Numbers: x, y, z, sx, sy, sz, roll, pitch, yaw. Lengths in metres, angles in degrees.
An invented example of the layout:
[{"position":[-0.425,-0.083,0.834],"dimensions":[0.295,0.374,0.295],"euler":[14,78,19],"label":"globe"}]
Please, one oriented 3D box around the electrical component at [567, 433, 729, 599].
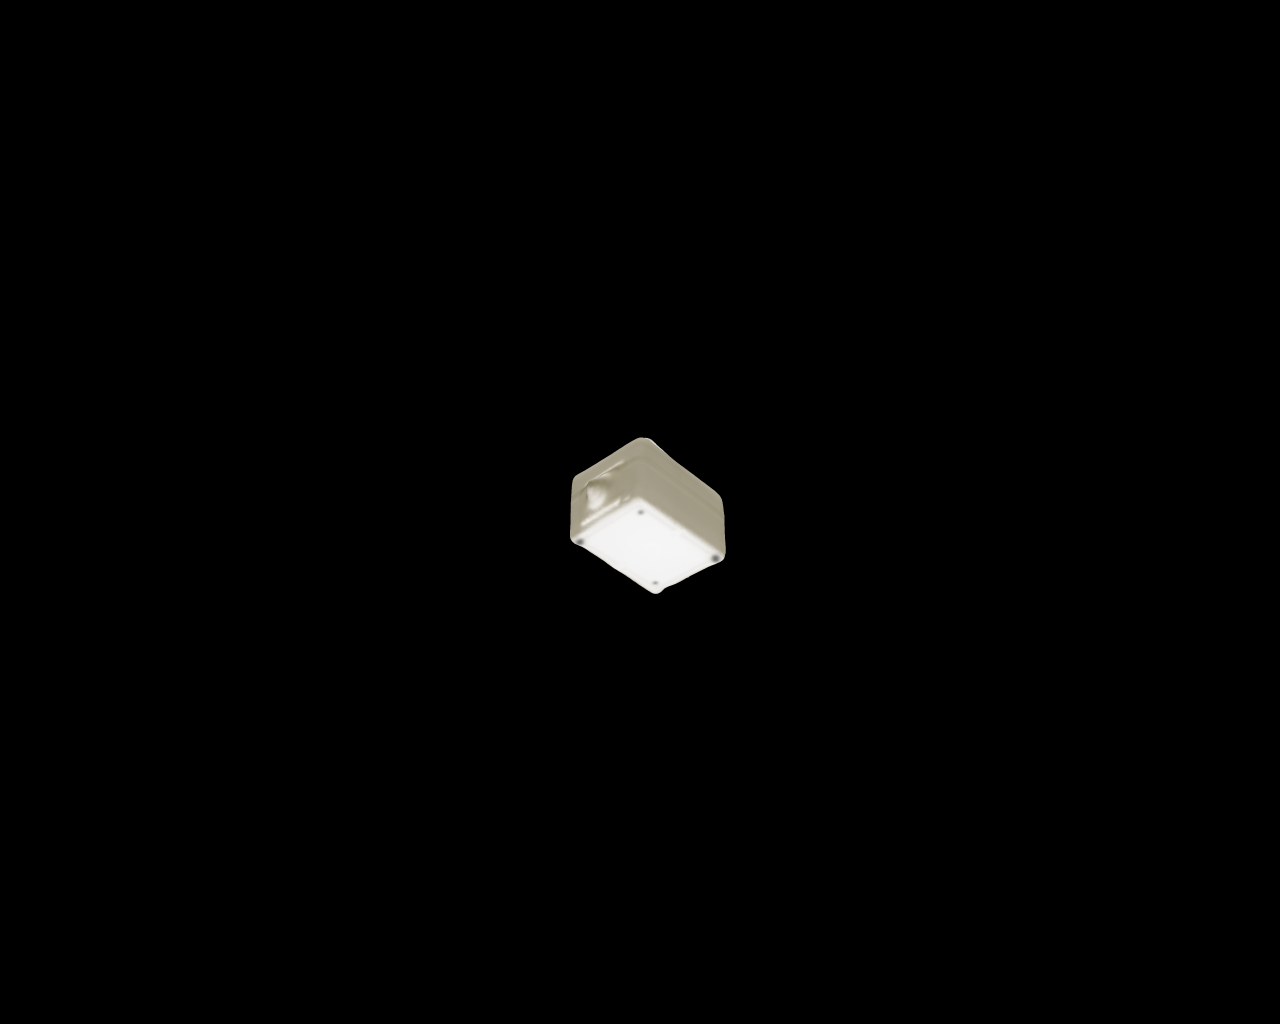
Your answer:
[{"position":[0.001,-0.003,0.650],"dimensions":[0.061,0.061,0.096],"euler":[-30,-49,31],"label":"electrical component"}]
